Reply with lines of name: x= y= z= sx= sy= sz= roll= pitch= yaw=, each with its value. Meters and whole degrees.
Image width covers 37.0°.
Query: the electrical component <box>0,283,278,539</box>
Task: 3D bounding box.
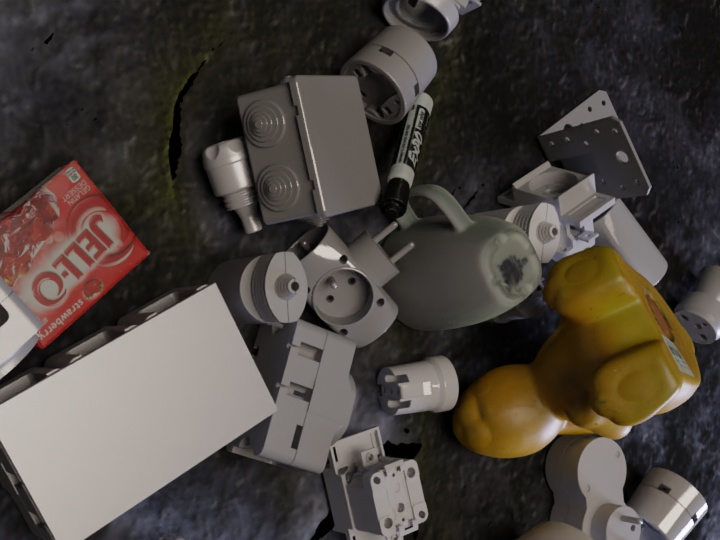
electrical component: x=-0.139 y=0.082 z=0.632 sx=0.150 sy=0.062 sz=0.089 roll=-31 pitch=103 yaw=-30

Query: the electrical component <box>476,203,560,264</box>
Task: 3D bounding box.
electrical component: x=0.115 y=-0.025 z=0.789 sx=0.043 sy=0.081 sz=0.043 roll=2 pitch=86 yaw=-32

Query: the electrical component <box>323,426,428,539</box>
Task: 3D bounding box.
electrical component: x=0.011 y=0.150 z=0.722 sx=0.042 sy=0.064 sz=0.081 roll=-15 pitch=93 yaw=-34

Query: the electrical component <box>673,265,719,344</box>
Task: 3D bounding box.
electrical component: x=0.300 y=0.030 z=0.924 sx=0.045 sy=0.045 sz=0.055 roll=50 pitch=64 yaw=-19

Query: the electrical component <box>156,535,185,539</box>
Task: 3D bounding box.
electrical component: x=-0.112 y=0.195 z=0.658 sx=0.035 sy=0.035 sz=0.061 roll=-29 pitch=104 yaw=-30

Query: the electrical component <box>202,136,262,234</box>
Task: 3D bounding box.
electrical component: x=-0.078 y=-0.054 z=0.696 sx=0.035 sy=0.035 sz=0.061 roll=-24 pitch=102 yaw=-31

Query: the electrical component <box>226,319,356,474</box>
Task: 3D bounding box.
electrical component: x=-0.041 y=0.083 z=0.700 sx=0.056 sy=0.050 sz=0.089 roll=24 pitch=73 yaw=-31

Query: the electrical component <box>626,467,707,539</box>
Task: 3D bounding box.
electrical component: x=0.245 y=0.196 z=0.873 sx=0.047 sy=0.055 sz=0.055 roll=-45 pitch=110 yaw=-22

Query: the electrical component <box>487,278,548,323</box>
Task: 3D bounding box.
electrical component: x=0.114 y=0.020 z=0.805 sx=0.040 sy=0.046 sz=0.040 roll=3 pitch=85 yaw=-31

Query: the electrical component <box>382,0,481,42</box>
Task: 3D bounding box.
electrical component: x=0.049 y=-0.203 z=0.774 sx=0.078 sy=0.058 sz=0.057 roll=31 pitch=68 yaw=-27

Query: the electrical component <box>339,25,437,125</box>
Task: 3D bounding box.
electrical component: x=0.021 y=-0.138 z=0.754 sx=0.055 sy=0.055 sz=0.047 roll=51 pitch=59 yaw=-19

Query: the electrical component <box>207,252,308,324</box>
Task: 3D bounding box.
electrical component: x=-0.060 y=0.012 z=0.676 sx=0.043 sy=0.081 sz=0.043 roll=2 pitch=85 yaw=-32

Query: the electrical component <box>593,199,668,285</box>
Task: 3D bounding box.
electrical component: x=0.200 y=-0.009 z=0.864 sx=0.077 sy=0.043 sz=0.079 roll=49 pitch=64 yaw=-20

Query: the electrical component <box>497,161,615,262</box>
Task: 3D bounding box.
electrical component: x=0.150 y=-0.042 z=0.821 sx=0.042 sy=0.081 sz=0.063 roll=-31 pitch=125 yaw=-30

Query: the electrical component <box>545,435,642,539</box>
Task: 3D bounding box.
electrical component: x=0.189 y=0.197 z=0.825 sx=0.052 sy=0.074 sz=0.138 roll=-5 pitch=90 yaw=-33

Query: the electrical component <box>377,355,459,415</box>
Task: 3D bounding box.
electrical component: x=0.040 y=0.083 z=0.760 sx=0.046 sy=0.040 sz=0.040 roll=-6 pitch=90 yaw=-26

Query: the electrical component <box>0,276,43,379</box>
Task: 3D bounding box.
electrical component: x=-0.211 y=0.032 z=0.573 sx=0.050 sy=0.089 sz=0.055 roll=-46 pitch=110 yaw=-26

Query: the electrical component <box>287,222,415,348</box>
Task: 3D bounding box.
electrical component: x=0.000 y=0.000 z=0.725 sx=0.079 sy=0.044 sz=0.077 roll=-39 pitch=110 yaw=5

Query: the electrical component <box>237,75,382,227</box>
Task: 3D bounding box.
electrical component: x=-0.032 y=-0.078 z=0.699 sx=0.100 sy=0.048 sz=0.099 roll=-20 pitch=99 yaw=-63

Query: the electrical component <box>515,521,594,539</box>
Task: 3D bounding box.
electrical component: x=0.141 y=0.235 z=0.782 sx=0.064 sy=0.099 sz=0.099 roll=-30 pitch=103 yaw=-37
